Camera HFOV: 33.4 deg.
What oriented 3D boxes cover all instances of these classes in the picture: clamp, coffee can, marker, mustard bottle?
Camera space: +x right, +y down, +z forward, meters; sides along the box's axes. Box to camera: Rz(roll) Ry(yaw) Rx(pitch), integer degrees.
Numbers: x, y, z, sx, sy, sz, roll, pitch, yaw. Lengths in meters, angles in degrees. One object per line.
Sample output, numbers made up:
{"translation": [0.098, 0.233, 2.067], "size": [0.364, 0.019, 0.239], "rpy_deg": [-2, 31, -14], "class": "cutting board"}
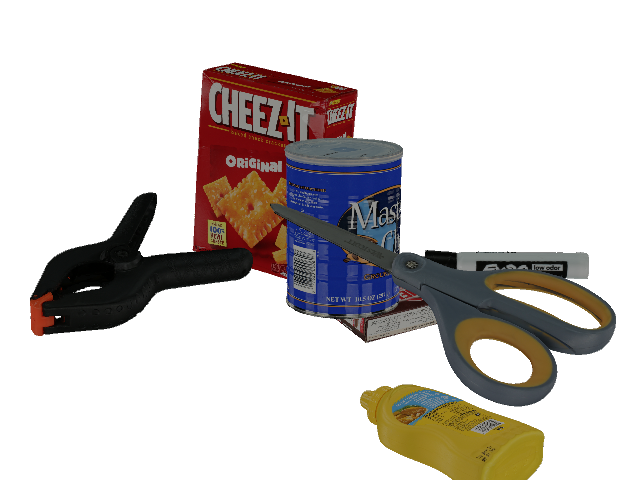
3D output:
{"translation": [-0.149, 0.016, 0.796], "size": [0.171, 0.039, 0.120], "rpy_deg": [-21, 38, -37], "class": "clamp"}
{"translation": [0.020, -0.013, 0.940], "size": [0.103, 0.140, 0.103], "rpy_deg": [0, 15, 0], "class": "coffee can"}
{"translation": [0.130, 0.017, 0.766], "size": [0.121, 0.020, 0.020], "rpy_deg": [1, 0, 6], "class": "marker"}
{"translation": [0.113, 0.183, 1.035], "size": [0.096, 0.058, 0.192], "rpy_deg": [-18, 25, -41], "class": "mustard bottle"}

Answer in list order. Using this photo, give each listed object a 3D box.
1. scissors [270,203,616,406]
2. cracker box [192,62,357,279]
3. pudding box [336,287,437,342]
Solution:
{"translation": [0.048, 0.030, 0.551], "size": [0.202, 0.016, 0.096], "rpy_deg": [14, 43, 18], "class": "scissors"}
{"translation": [-0.055, -0.073, 1.174], "size": [0.164, 0.214, 0.072], "rpy_deg": [17, 24, 27], "class": "cracker box"}
{"translation": [0.083, 0.088, 1.381], "size": [0.113, 0.039, 0.090], "rpy_deg": [-14, 24, -25], "class": "pudding box"}
